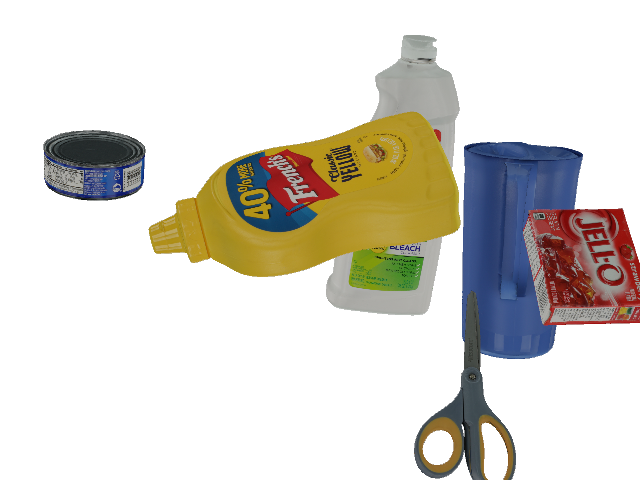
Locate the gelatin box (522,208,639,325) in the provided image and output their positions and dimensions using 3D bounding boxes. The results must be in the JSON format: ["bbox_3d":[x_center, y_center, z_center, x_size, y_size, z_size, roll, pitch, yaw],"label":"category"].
[{"bbox_3d":[0.192,0.018,0.777,0.073,0.089,0.030,-1,-37,-4],"label":"gelatin box"}]

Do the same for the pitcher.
[{"bbox_3d":[0.223,0.011,1.227,0.149,0.243,0.145,-7,16,-33],"label":"pitcher"}]

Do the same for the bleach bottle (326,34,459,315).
[{"bbox_3d":[0.067,-0.059,0.966,0.102,0.251,0.068,6,21,1],"label":"bleach bottle"}]

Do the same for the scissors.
[{"bbox_3d":[0.119,0.134,0.960,0.096,0.202,0.016,-7,-36,-7],"label":"scissors"}]

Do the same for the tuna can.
[{"bbox_3d":[-0.194,-0.065,0.916,0.086,0.034,0.086,5,24,-3],"label":"tuna can"}]

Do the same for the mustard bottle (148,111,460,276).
[{"bbox_3d":[-0.014,-0.023,0.681,0.191,0.096,0.058,-15,-44,-4],"label":"mustard bottle"}]
